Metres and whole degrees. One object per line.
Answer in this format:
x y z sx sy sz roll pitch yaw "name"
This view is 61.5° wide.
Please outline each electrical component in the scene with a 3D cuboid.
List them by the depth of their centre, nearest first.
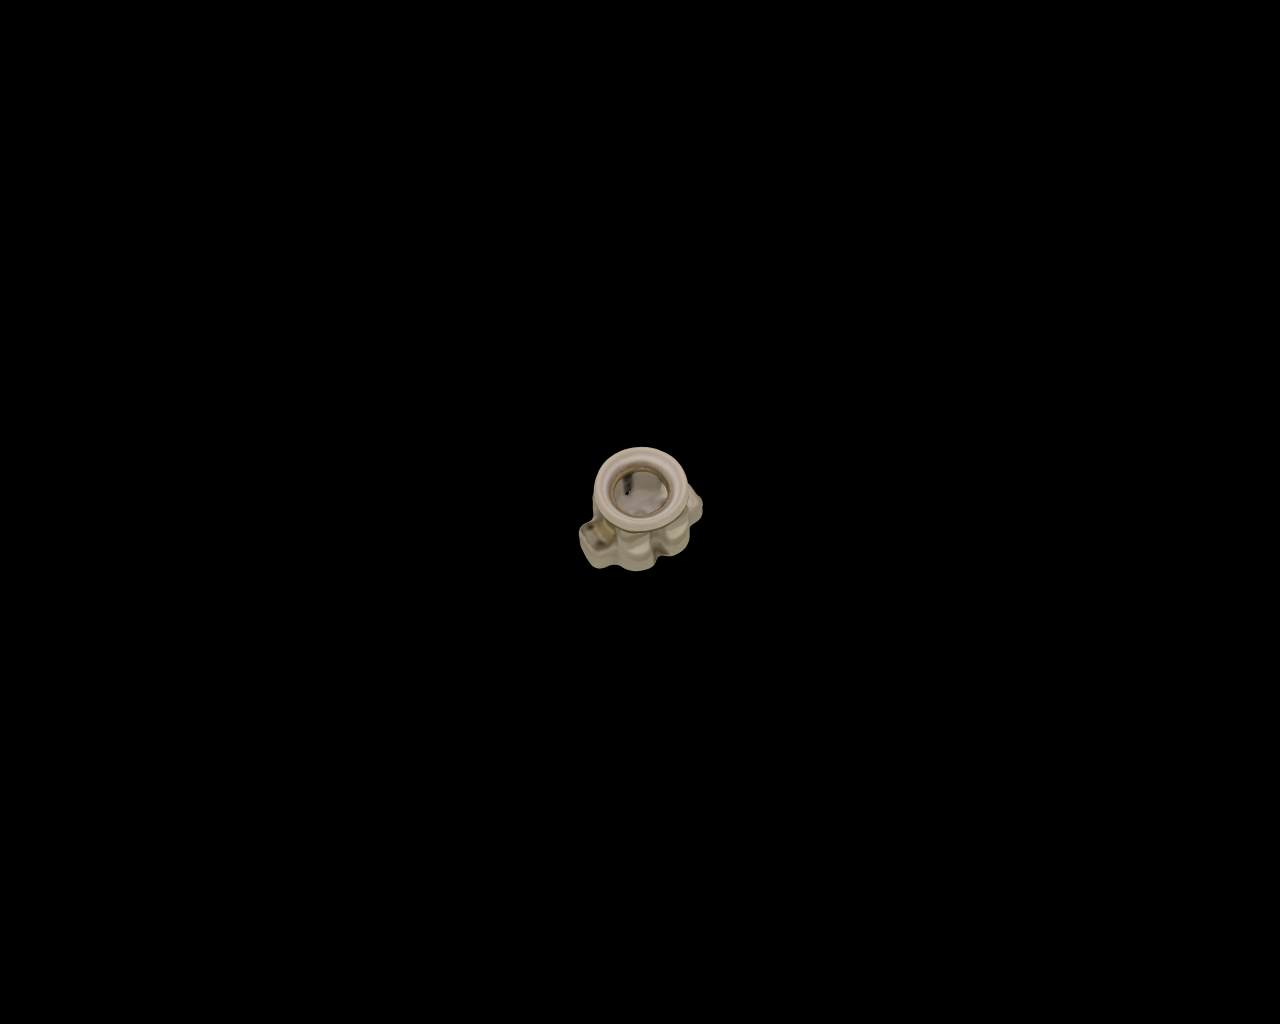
0.001 -0.003 0.650 0.078 0.058 0.056 -25 -27 -14 "electrical component"
